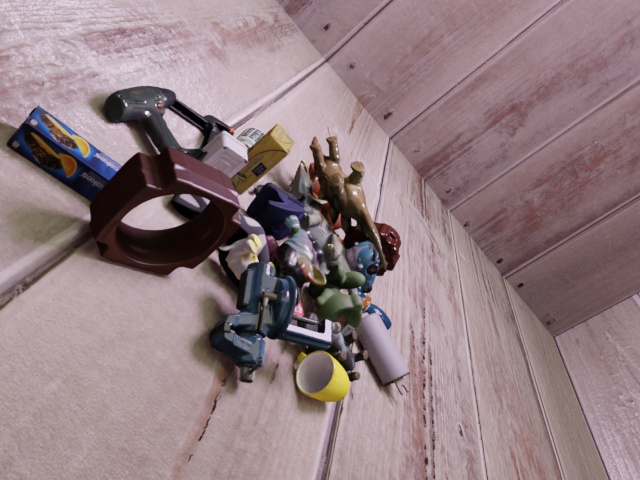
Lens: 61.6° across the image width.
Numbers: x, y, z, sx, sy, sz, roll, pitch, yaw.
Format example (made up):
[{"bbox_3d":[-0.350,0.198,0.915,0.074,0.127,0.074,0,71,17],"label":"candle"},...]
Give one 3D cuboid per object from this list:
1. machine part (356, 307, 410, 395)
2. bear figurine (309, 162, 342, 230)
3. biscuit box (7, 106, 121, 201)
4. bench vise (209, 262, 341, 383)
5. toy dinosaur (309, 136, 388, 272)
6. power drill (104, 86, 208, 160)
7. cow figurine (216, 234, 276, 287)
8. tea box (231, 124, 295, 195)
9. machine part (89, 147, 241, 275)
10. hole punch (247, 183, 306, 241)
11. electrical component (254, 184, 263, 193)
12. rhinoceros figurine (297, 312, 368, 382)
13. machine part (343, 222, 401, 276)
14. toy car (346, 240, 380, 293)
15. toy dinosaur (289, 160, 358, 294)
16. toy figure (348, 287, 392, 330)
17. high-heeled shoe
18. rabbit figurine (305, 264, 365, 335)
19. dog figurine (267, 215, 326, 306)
[{"bbox_3d":[0.151,0.271,1.338,0.079,0.079,0.243,6,51,-60],"label":"machine part"},{"bbox_3d":[0.028,-0.124,1.613,0.120,0.132,0.196,-5,53,-35],"label":"bear figurine"},{"bbox_3d":[-0.397,-0.125,0.885,0.202,0.063,0.059,39,28,-29],"label":"biscuit box"},{"bbox_3d":[-0.068,0.157,0.970,0.240,0.129,0.224,19,47,-25],"label":"bench vise"},{"bbox_3d":[0.069,-0.122,1.451,0.198,0.105,0.472,84,-17,-50],"label":"toy dinosaur"},{"bbox_3d":[-0.334,-0.247,1.157,0.207,0.086,0.232,58,25,1],"label":"power drill"},{"bbox_3d":[-0.138,0.077,1.071,0.068,0.098,0.167,-80,147,-67],"label":"cow figurine"},{"bbox_3d":[-0.149,-0.198,1.320,0.068,0.169,0.098,47,22,-16],"label":"tea box"},{"bbox_3d":[-0.248,-0.042,0.871,0.201,0.201,0.087,24,35,-48],"label":"machine part"},{"bbox_3d":[-0.105,-0.054,1.259,0.115,0.142,0.092,27,29,-20],"label":"hole punch"},{"bbox_3d":[-0.141,-0.117,1.402,0.063,0.021,0.094,51,15,1],"label":"electrical component"},{"bbox_3d":[0.023,0.222,1.130,0.190,0.112,0.073,53,50,-33],"label":"rhinoceros figurine"},{"bbox_3d":[0.148,0.026,1.556,0.179,0.179,0.056,48,39,-12],"label":"machine part"},{"bbox_3d":[0.103,0.072,1.486,0.103,0.161,0.109,7,41,-8],"label":"toy car"},{"bbox_3d":[0.004,-0.002,1.404,0.404,0.131,0.192,60,27,-3],"label":"toy dinosaur"},{"bbox_3d":[0.126,0.186,1.437,0.154,0.058,0.064,46,17,-4],"label":"toy figure"},{"bbox_3d":[-0.200,-0.008,1.099,0.145,0.086,0.248,-25,89,-42],"label":"high-heeled shoe"},{"bbox_3d":[0.023,0.128,1.240,0.121,0.159,0.170,23,20,-33],"label":"rabbit figurine"},{"bbox_3d":[-0.042,0.062,1.173,0.191,0.108,0.219,50,8,-39],"label":"dog figurine"}]
